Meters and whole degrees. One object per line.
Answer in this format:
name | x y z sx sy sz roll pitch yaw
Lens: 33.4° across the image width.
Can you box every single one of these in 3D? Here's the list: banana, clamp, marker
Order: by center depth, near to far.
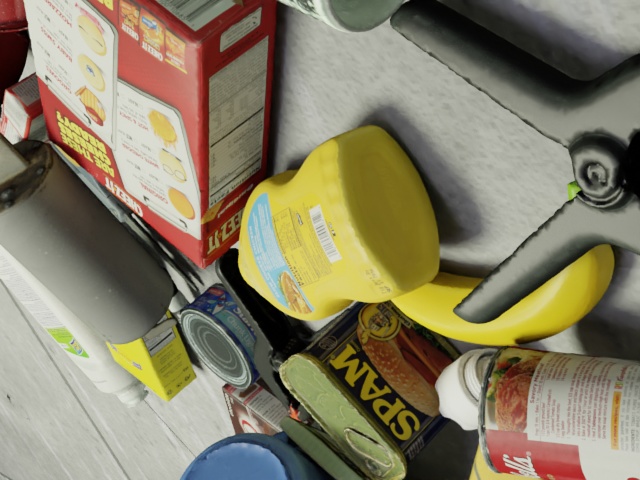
clamp | 0.120 -0.042 0.459 0.210 0.036 0.164 -7 108 47
banana | 0.098 0.025 0.585 0.198 0.037 0.069 -29 75 58
clamp | -0.028 0.077 0.808 0.120 0.039 0.171 37 148 22
marker | -0.112 0.070 0.924 0.020 0.020 0.121 6 135 51

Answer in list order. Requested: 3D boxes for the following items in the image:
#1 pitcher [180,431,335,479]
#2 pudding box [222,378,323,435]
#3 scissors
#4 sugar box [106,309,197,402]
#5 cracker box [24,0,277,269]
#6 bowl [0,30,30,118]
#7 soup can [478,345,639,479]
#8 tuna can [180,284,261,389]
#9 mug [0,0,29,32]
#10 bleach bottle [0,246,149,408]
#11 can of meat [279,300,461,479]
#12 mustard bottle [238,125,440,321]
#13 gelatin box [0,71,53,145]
pitcher | -0.007 0.219 0.781 0.149 0.145 0.242 23 165 37
pudding box | -0.036 0.173 0.931 0.090 0.039 0.113 31 145 32
scissors | -0.174 -0.041 0.891 0.202 0.016 0.096 39 154 19
sugar box | -0.178 0.063 0.980 0.093 0.048 0.176 28 149 39
cracker box | -0.107 -0.106 0.673 0.164 0.072 0.214 39 150 20
bowl | -0.264 -0.171 0.788 0.162 0.055 0.162 58 180 0
soup can | 0.140 0.091 0.542 0.102 0.068 0.068 1 128 31
tuna can | -0.076 0.081 0.883 0.086 0.033 0.086 34 147 25
mug | -0.211 -0.203 0.698 0.081 0.093 0.117 97 163 -47
bleach bottle | -0.262 0.069 1.097 0.103 0.068 0.250 -3 124 57
can of meat | 0.040 0.090 0.686 0.102 0.083 0.058 47 151 4
mustard bottle | -0.004 0.001 0.664 0.192 0.058 0.096 -24 89 60
gelatin box | -0.204 -0.102 0.805 0.030 0.073 0.089 49 152 3
